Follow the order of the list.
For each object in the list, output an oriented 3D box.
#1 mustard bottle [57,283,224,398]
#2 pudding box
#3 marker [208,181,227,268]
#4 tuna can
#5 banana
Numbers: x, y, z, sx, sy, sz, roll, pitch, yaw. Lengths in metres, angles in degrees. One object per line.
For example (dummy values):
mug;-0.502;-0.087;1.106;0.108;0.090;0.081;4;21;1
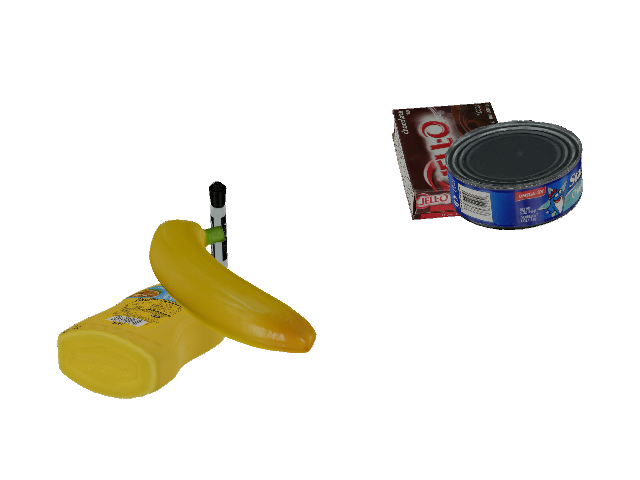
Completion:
mustard bottle;-0.136;0.074;0.928;0.096;0.058;0.191;7;18;22
pudding box;0.113;-0.070;0.919;0.090;0.039;0.113;-4;43;-5
marker;-0.114;-0.016;1.195;0.020;0.121;0.020;2;40;-2
tuna can;0.124;-0.042;0.682;0.086;0.034;0.086;-8;32;5
banana;-0.068;0.022;0.680;0.069;0.037;0.198;-8;24;-20
